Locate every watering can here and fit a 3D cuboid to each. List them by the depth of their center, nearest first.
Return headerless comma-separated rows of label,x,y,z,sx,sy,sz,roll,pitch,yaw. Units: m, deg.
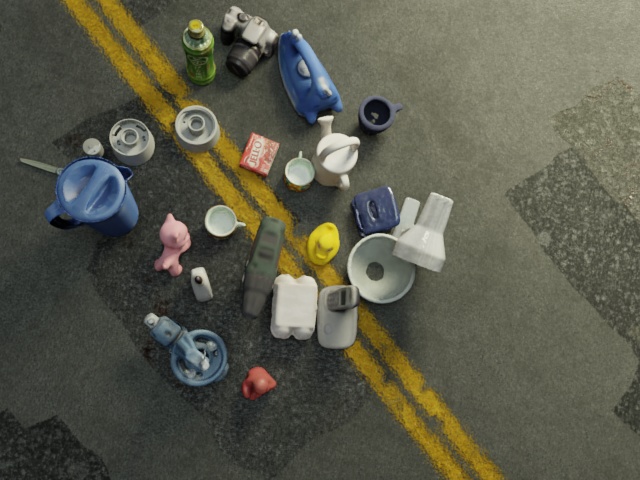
watering can,0.033,-0.207,1.354,0.101,0.194,0.173,-39,88,-13

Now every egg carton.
egg carton,-0.060,0.157,1.338,0.107,0.069,0.150,4,79,-8

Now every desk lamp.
desk lamp,0.237,-0.019,1.343,0.118,0.213,0.203,21,77,-5

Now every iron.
iron,-0.035,-0.429,1.410,0.119,0.141,0.258,-26,85,-12

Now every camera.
camera,-0.190,-0.487,1.416,0.143,0.100,0.137,29,77,-3

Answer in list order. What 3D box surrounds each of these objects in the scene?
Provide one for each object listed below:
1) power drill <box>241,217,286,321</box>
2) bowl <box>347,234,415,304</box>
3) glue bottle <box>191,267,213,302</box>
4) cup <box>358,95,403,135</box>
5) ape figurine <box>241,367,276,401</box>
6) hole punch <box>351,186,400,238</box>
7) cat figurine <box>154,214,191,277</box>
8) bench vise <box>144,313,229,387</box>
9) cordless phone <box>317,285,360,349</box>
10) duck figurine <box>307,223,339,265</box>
power drill,-0.130,0.070,1.271,0.075,0.208,0.230,14,78,-6
bowl,0.141,0.073,1.382,0.167,0.074,0.167,2,80,-9
glue bottle,-0.264,0.093,1.263,0.037,0.173,0.078,-15,82,-11
cup,0.145,-0.308,1.441,0.118,0.095,0.092,-21,84,-12
ape figurine,-0.136,0.325,1.284,0.078,0.092,0.076,3,79,-8
hole punch,0.135,-0.068,1.398,0.101,0.091,0.109,-13,82,-11
cat figurine,-0.334,0.011,1.295,0.067,0.117,0.128,15,78,-6
bench vise,-0.290,0.238,1.209,0.207,0.219,0.121,20,77,-5
cordless phone,0.050,0.172,1.293,0.094,0.185,0.147,0,80,-9
duck figurine,0.013,0.005,1.368,0.077,0.086,0.105,21,77,-4
